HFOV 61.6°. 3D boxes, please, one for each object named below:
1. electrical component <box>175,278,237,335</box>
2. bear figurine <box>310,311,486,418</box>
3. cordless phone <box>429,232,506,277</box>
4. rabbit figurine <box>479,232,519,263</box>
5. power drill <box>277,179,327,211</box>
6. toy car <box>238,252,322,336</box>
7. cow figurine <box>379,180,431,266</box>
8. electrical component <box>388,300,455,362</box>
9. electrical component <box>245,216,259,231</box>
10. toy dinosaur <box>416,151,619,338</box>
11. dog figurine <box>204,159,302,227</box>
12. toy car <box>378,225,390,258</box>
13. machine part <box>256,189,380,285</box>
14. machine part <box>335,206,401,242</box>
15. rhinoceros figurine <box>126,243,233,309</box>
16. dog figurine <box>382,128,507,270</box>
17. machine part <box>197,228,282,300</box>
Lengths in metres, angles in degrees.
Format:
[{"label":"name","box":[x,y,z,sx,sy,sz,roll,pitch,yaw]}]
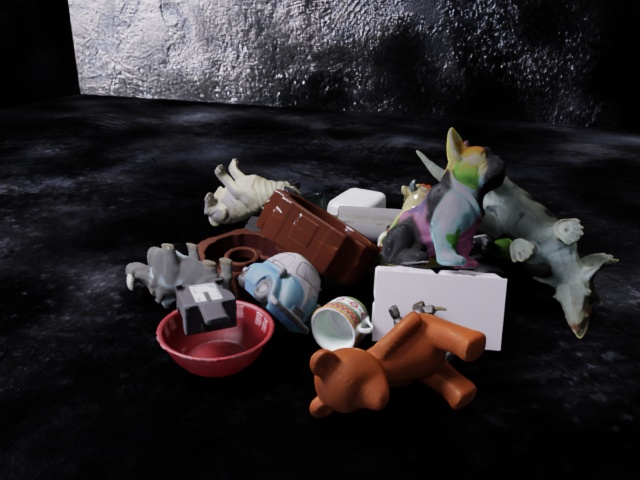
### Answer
[{"label":"electrical component","box":[-0.151,0.097,0.734,0.075,0.047,0.119,-9,25,-26]},{"label":"bear figurine","box":[0.089,0.162,0.655,0.196,0.120,0.132,-18,33,-37]},{"label":"cordless phone","box":[0.250,-0.005,0.980,0.146,0.184,0.089,-11,-5,-32]},{"label":"rabbit figurine","box":[0.367,-0.023,1.074,0.121,0.170,0.159,-39,14,8]},{"label":"power drill","box":[-0.080,-0.102,1.335,0.232,0.085,0.208,-20,35,-40]},{"label":"toy car","box":[-0.052,0.072,0.845,0.109,0.103,0.162,50,-10,-29]},{"label":"cow figurine","box":[0.168,-0.024,0.993,0.085,0.195,0.127,21,-30,-1]},{"label":"electrical component","box":[0.149,0.133,0.761,0.078,0.102,0.045,-18,4,3]},{"label":"electrical component","box":[-0.101,-0.008,1.134,0.115,0.058,0.134,6,23,5]},{"label":"toy dinosaur","box":[0.345,-0.028,0.928,0.192,0.131,0.405,23,25,-54]},{"label":"dog figurine","box":[-0.150,-0.075,1.213,0.191,0.172,0.121,28,35,7]},{"label":"toy car","box":[0.208,-0.001,1.117,0.202,0.073,0.056,-10,22,-27]},{"label":"machine part","box":[-0.002,-0.003,0.972,0.201,0.087,0.201,33,9,15]},{"label":"machine part","box":[0.122,-0.033,1.188,0.243,0.079,0.079,3,0,7]},{"label":"rhinoceros figurine","box":[-0.233,0.061,0.892,0.191,0.112,0.073,13,9,19]},{"label":"dog figurine","box":[0.195,-0.062,0.860,0.192,0.219,0.108,1,-9,37]},{"label":"machine part","box":[-0.142,0.043,0.987,0.179,0.056,0.179,-1,30,0]}]
